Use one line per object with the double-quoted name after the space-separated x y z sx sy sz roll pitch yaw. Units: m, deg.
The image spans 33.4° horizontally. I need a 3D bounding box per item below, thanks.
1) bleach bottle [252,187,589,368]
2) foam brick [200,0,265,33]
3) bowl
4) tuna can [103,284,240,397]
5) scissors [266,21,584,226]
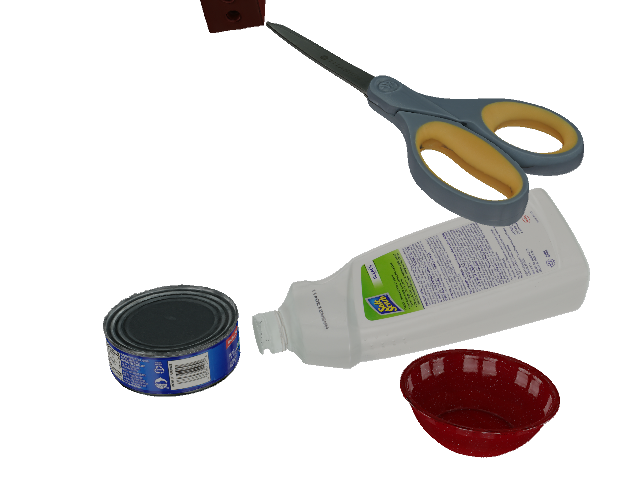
0.070 0.035 0.814 0.250 0.102 0.068 -13 -40 -11 "bleach bottle"
-0.082 -0.233 0.956 0.053 0.051 0.078 -8 -41 6 "foam brick"
0.160 0.173 1.092 0.162 0.055 0.162 2 24 -1 "bowl"
-0.094 0.063 0.684 0.086 0.034 0.086 -2 27 1 "tuna can"
0.055 -0.075 0.549 0.096 0.016 0.202 -16 44 -20 "scissors"
